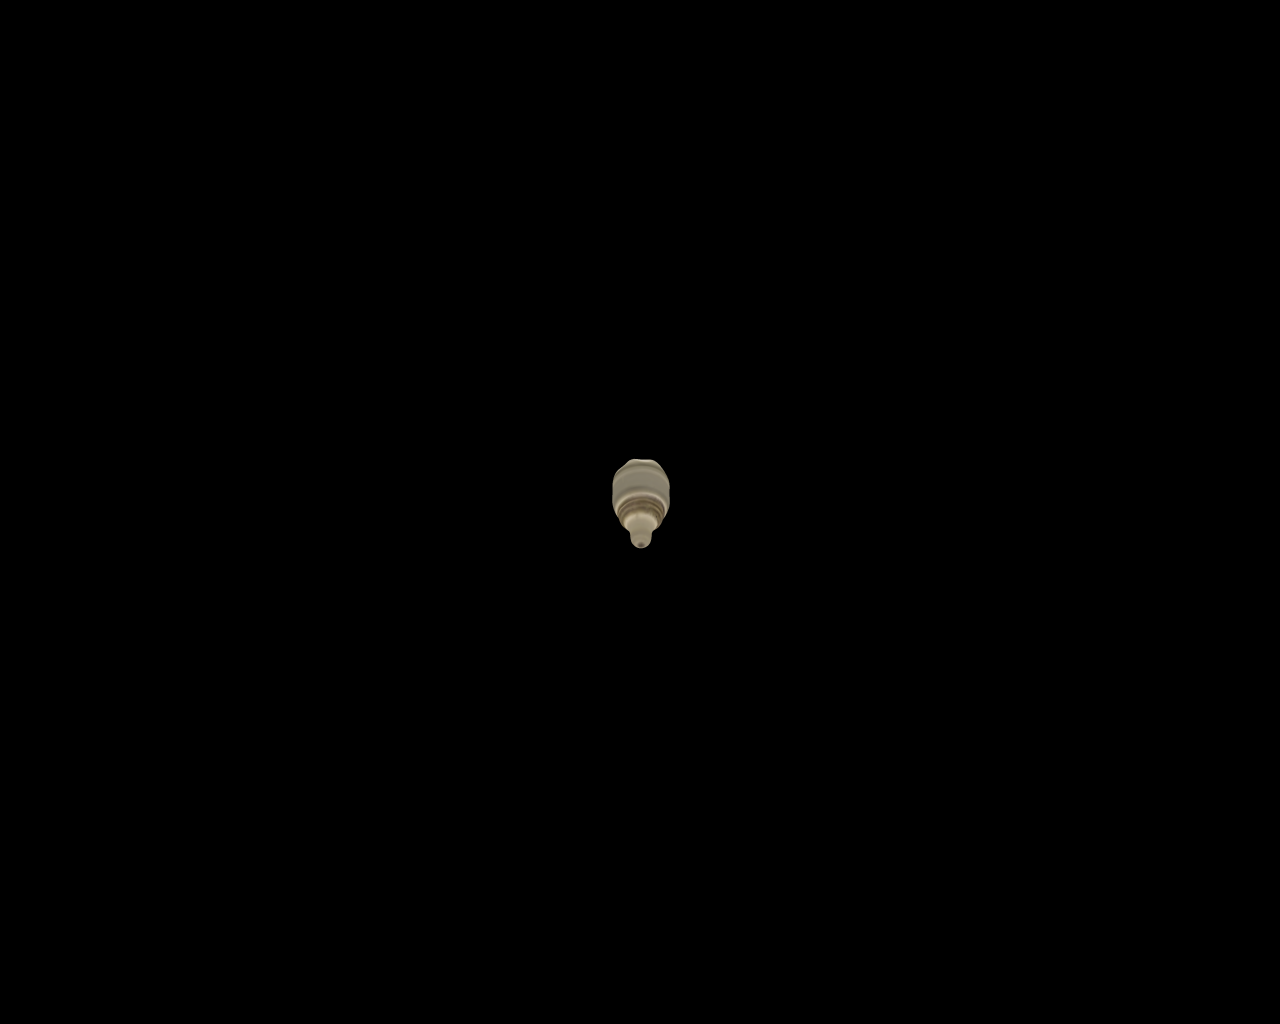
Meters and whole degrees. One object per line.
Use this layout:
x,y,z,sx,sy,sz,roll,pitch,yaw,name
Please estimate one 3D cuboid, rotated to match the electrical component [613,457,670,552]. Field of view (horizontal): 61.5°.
0.001,-0.003,0.650,0.035,0.061,0.035,0,-43,0,electrical component
